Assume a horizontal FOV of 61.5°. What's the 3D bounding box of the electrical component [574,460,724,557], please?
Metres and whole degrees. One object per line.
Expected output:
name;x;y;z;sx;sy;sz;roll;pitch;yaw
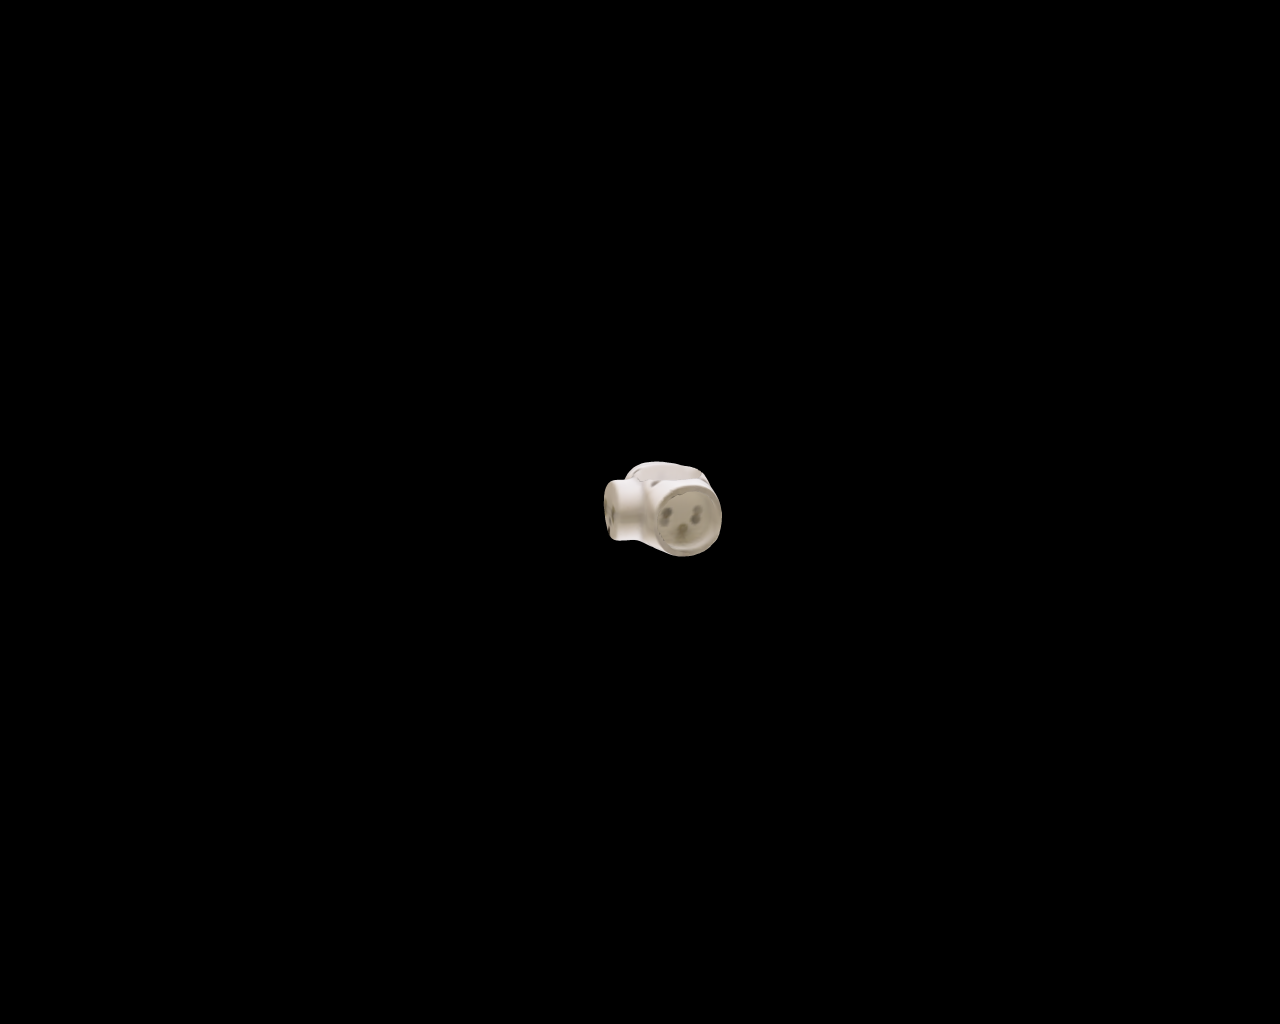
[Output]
electrical component;0.001;-0.003;0.650;0.079;0.044;0.077;-4;15;-15
